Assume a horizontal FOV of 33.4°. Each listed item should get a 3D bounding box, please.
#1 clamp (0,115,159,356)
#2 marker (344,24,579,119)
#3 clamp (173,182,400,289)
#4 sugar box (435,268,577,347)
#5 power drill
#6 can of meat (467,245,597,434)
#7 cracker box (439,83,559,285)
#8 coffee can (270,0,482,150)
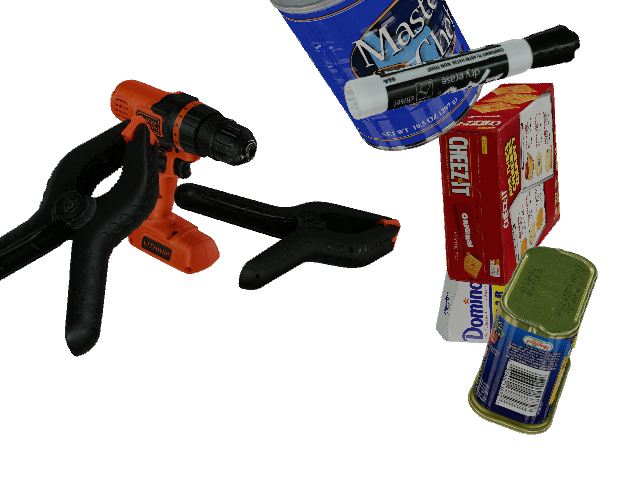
[{"bbox_3d":[-0.170,-0.011,0.708,0.120,0.171,0.039,14,-29,16],"label":"clamp"},{"bbox_3d":[0.071,-0.083,0.517,0.121,0.020,0.020,-17,4,-13],"label":"marker"},{"bbox_3d":[-0.014,-0.001,0.966,0.209,0.036,0.165,4,28,-25],"label":"clamp"},{"bbox_3d":[0.239,0.082,1.330,0.176,0.093,0.048,3,19,-15],"label":"sugar box"},{"bbox_3d":[-0.143,-0.062,1.117,0.185,0.188,0.057,26,36,31],"label":"power drill"},{"bbox_3d":[0.142,0.063,0.709,0.057,0.084,0.102,19,35,14],"label":"can of meat"},{"bbox_3d":[0.195,-0.067,1.141,0.072,0.164,0.213,3,21,27],"label":"cracker box"},{"bbox_3d":[0.040,-0.147,0.746,0.103,0.102,0.140,0,-38,37],"label":"coffee can"}]
